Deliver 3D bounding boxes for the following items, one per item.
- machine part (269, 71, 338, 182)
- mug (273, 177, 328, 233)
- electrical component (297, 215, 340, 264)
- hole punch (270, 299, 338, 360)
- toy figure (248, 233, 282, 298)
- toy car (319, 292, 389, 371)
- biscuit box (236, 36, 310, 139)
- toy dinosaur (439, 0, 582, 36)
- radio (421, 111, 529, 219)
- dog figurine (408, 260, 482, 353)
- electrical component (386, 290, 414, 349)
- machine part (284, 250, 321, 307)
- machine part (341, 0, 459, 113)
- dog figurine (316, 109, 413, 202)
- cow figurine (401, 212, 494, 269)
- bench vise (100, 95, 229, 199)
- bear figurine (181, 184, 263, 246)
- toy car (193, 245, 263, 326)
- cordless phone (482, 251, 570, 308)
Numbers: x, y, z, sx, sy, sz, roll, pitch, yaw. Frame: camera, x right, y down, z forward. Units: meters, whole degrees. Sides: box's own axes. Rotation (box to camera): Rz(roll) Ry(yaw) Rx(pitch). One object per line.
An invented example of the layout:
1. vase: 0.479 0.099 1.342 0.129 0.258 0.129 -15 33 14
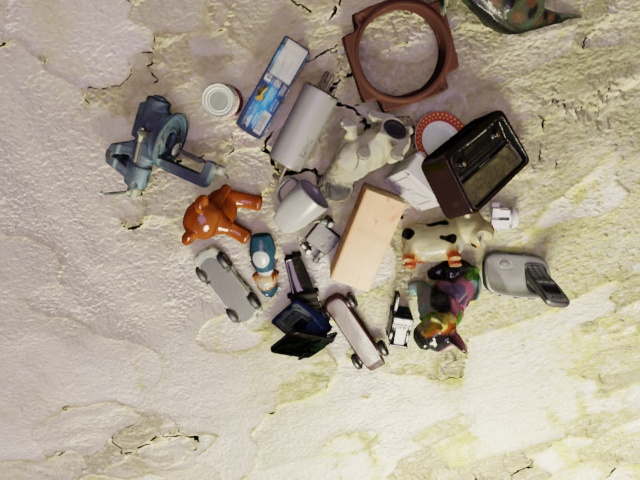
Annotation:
1. machine part: -0.034 -0.229 1.098 0.079 0.079 0.243 28 103 -7
2. mug: -0.055 -0.072 1.144 0.107 0.081 0.109 -44 83 18
3. electrical component: -0.001 -0.004 1.177 0.078 0.045 0.102 44 101 -9
4. hole punch: -0.042 0.203 1.207 0.115 0.092 0.142 21 131 -31
5. toy figure: -0.124 0.061 1.191 0.064 0.058 0.154 7 111 36
6. toy car: 0.080 0.208 1.230 0.089 0.053 0.202 -33 99 14
7. biscuit box: -0.095 -0.305 1.086 0.059 0.063 0.202 31 104 -9
8. toy dinosaur: 0.324 -0.448 0.977 0.405 0.131 0.192 25 84 -17
9. radio: 0.307 -0.152 1.056 0.229 0.073 0.131 -38 103 -34
10. dog figurine: 0.274 0.143 1.127 0.191 0.219 0.108 -35 106 10
11. electrical component: 0.182 0.175 1.212 0.048 0.075 0.119 9 102 -2
12. machine part: -0.046 0.092 1.203 0.084 0.039 0.138 -8 106 20
13. machine part: 0.157 -0.367 1.056 0.202 0.087 0.200 -18 105 7
14. dog figurine: 0.091 -0.161 1.105 0.172 0.190 0.121 -5 63 -19
15. cow figurine: 0.271 -0.009 1.148 0.195 0.085 0.127 -6 70 16
16. bench vise: -0.309 -0.164 1.092 0.241 0.129 0.223 24 95 7
17. bear figurine: -0.199 -0.044 1.089 0.132 0.196 0.120 20 102 -6
18. toy car: -0.205 0.104 1.203 0.073 0.056 0.201 -34 104 2
19. cordless phone: 0.428 0.096 1.131 0.147 0.184 0.088 6 110 -2
